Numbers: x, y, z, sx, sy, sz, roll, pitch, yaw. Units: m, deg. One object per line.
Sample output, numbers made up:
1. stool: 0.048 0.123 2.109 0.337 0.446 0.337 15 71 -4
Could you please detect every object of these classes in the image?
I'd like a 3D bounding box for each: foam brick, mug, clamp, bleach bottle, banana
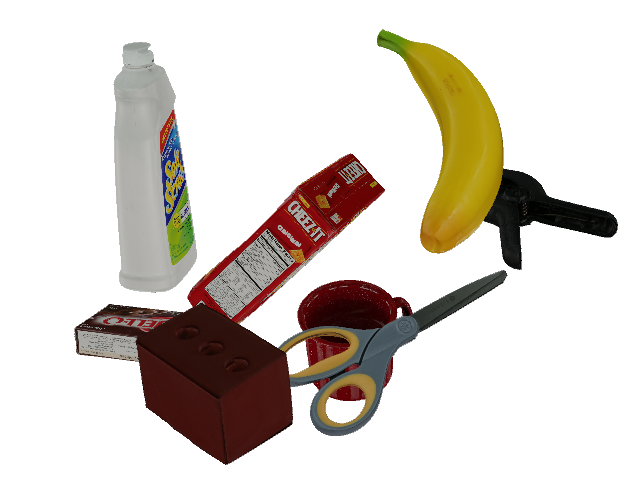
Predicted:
1. foam brick: -0.061 0.082 0.618 0.078 0.051 0.052 26 40 38
2. mug: 0.038 0.093 1.020 0.117 0.081 0.093 -25 42 -23
3. clamp: 0.206 -0.032 1.048 0.120 0.039 0.171 -8 34 -14
4. bleach bottle: -0.181 -0.079 1.117 0.068 0.251 0.102 4 26 15
5. banana: 0.082 -0.064 0.674 0.069 0.198 0.037 -4 -44 -5

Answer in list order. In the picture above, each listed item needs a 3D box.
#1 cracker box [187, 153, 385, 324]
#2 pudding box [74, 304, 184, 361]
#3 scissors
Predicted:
1. cracker box: -0.042 0.002 1.258 0.214 0.072 0.164 -43 -1 30
2. pudding box: -0.222 0.111 1.271 0.114 0.039 0.090 3 15 16
3. scissors: 0.063 0.086 0.808 0.201 0.096 0.016 -14 -29 -8
